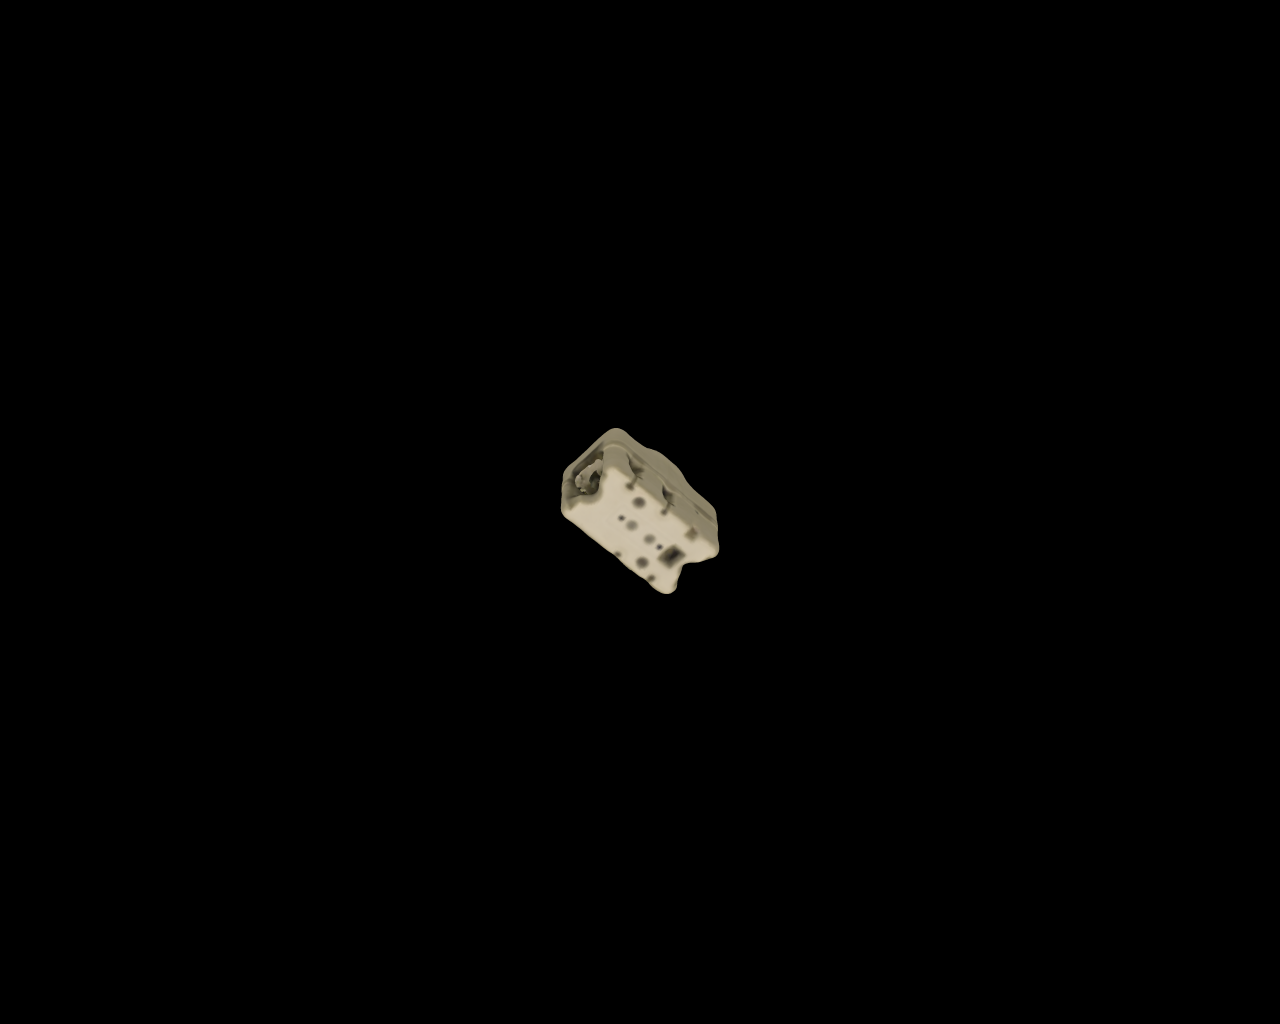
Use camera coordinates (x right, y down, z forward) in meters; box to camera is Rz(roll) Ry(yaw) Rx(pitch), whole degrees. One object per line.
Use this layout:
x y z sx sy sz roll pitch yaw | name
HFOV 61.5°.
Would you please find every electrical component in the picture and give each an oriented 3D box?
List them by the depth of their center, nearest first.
0.001 -0.003 0.650 0.089 0.050 0.056 39 24 -22 | electrical component
